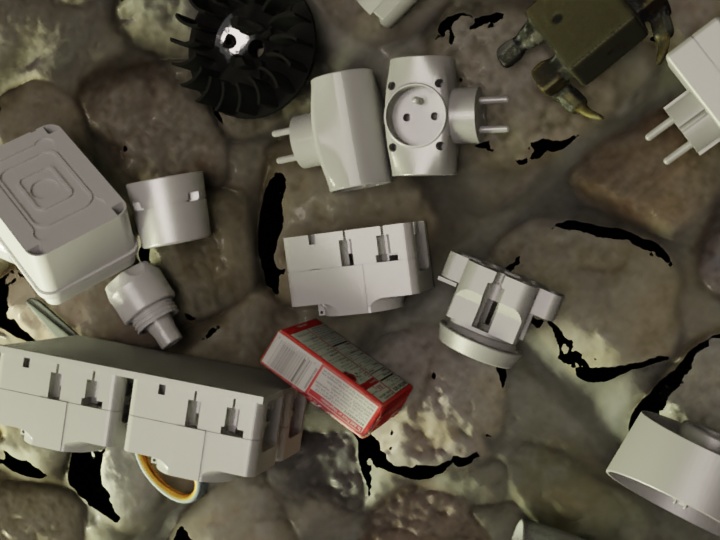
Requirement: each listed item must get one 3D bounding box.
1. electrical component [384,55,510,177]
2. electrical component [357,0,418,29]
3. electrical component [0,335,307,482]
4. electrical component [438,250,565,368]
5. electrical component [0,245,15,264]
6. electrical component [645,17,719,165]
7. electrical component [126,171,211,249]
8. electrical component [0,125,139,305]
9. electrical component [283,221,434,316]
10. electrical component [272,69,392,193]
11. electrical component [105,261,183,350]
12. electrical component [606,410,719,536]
[{"bbox_3d":[0.059,-0.101,0.707,0.079,0.044,0.077,0,94,18],"label":"electrical component"},{"bbox_3d":[0.024,-0.189,0.715,0.040,0.040,0.046,48,111,9],"label":"electrical component"},{"bbox_3d":[-0.140,0.093,0.735,0.186,0.105,0.060,9,93,14],"label":"electrical component"},{"bbox_3d":[0.086,0.028,0.702,0.078,0.058,0.057,23,98,15],"label":"electrical component"},{"bbox_3d":[-0.253,-0.023,0.814,0.078,0.040,0.040,21,100,15],"label":"electrical component"},{"bbox_3d":[0.212,-0.096,0.657,0.076,0.047,0.083,-37,83,17],"label":"electrical component"},{"bbox_3d":[-0.135,-0.043,0.769,0.055,0.055,0.047,-9,95,18],"label":"electrical component"},{"bbox_3d":[-0.218,-0.040,0.763,0.078,0.057,0.113,-31,58,-23],"label":"electrical component"},{"bbox_3d":[0.000,0.000,0.730,0.089,0.050,0.055,-7,92,18],"label":"electrical component"},{"bbox_3d":[-0.022,-0.091,0.734,0.079,0.043,0.077,-9,91,19],"label":"electrical component"},{"bbox_3d":[-0.153,0.028,0.785,0.043,0.043,0.062,-36,84,17],"label":"electrical component"},{"bbox_3d":[0.203,0.128,0.653,0.099,0.099,0.064,24,95,15],"label":"electrical component"}]
